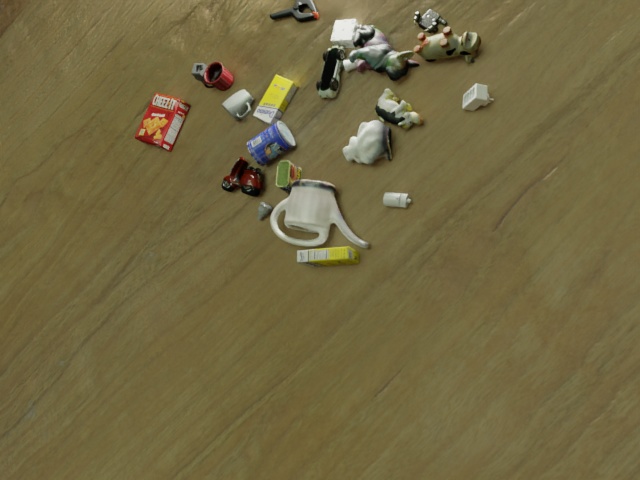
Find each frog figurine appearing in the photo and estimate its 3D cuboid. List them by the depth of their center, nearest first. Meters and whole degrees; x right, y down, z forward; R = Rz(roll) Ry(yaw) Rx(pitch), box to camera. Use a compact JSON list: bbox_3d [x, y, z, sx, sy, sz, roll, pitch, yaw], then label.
[{"bbox_3d":[0.146,-0.309,1.649,0.159,0.123,0.137,-5,93,14],"label":"frog figurine"}]

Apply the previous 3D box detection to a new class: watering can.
[{"bbox_3d":[0.005,-0.084,1.666,0.348,0.103,0.226,7,79,19],"label":"watering can"}]
